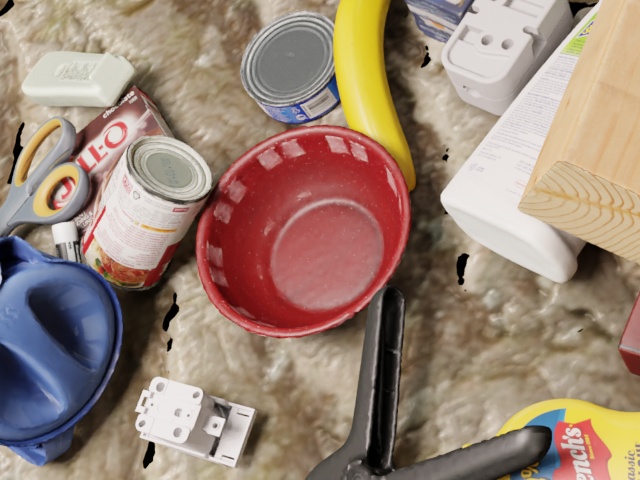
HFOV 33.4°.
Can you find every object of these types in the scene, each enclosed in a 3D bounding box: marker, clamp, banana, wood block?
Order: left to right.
[{"bbox_3d":[-0.187,0.047,0.819,0.020,0.020,0.121,-13,83,18],"label":"marker"},{"bbox_3d":[0.033,0.141,0.658,0.210,0.036,0.165,-55,41,17],"label":"clamp"},{"bbox_3d":[0.042,-0.130,0.793,0.069,0.037,0.198,10,67,-18],"label":"banana"},{"bbox_3d":[0.202,-0.102,0.625,0.091,0.090,0.206,24,74,3],"label":"wood block"}]

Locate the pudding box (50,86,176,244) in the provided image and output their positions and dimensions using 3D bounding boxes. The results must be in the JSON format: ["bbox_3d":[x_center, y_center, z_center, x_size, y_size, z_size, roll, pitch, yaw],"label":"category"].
[{"bbox_3d":[-0.167,-0.056,0.866,0.113,0.039,0.090,-37,58,5],"label":"pudding box"}]

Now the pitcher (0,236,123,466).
[{"bbox_3d":[-0.271,0.059,0.796,0.243,0.144,0.149,18,81,38],"label":"pitcher"}]

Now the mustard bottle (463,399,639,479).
[{"bbox_3d":[0.158,0.140,0.621,0.192,0.058,0.096,-4,64,23],"label":"mustard bottle"}]

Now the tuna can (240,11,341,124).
[{"bbox_3d":[-0.017,-0.135,0.840,0.086,0.033,0.086,-10,63,20],"label":"tuna can"}]

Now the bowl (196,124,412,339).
[{"bbox_3d":[-0.005,0.001,0.759,0.162,0.055,0.162,-10,64,20],"label":"bowl"}]

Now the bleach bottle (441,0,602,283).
[{"bbox_3d":[0.192,-0.097,0.709,0.251,0.068,0.103,-52,44,-7],"label":"bleach bottle"}]

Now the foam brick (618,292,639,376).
[{"bbox_3d":[0.225,0.060,0.632,0.078,0.053,0.051,16,74,28],"label":"foam brick"}]

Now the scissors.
[{"bbox_3d":[-0.248,-0.005,0.865,0.096,0.016,0.202,40,103,37],"label":"scissors"}]

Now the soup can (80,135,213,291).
[{"bbox_3d":[-0.129,-0.020,0.788,0.102,0.068,0.068,-55,49,38],"label":"soup can"}]
